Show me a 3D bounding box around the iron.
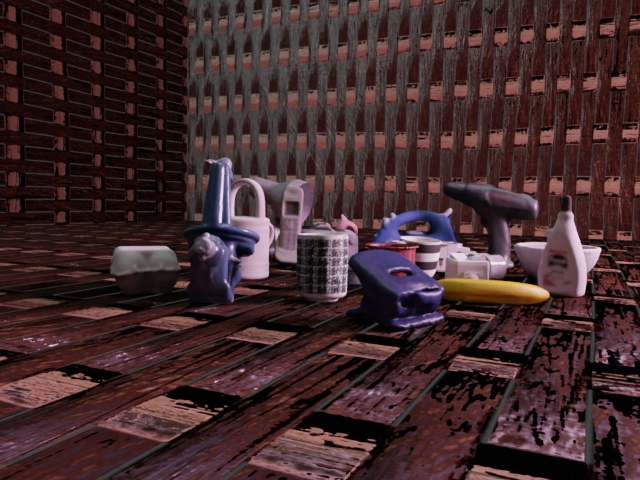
[{"bbox_3d":[0.237,-0.014,1.491,0.259,0.141,0.118,0,4,-16],"label":"iron"}]

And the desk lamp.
[{"bbox_3d":[-0.122,-0.063,1.559,0.202,0.213,0.118,4,5,28],"label":"desk lamp"}]

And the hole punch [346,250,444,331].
[{"bbox_3d":[0.100,0.061,0.736,0.109,0.091,0.100,-2,5,-41],"label":"hole punch"}]

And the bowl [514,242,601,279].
[{"bbox_3d":[0.484,0.047,1.177,0.167,0.075,0.167,1,4,0],"label":"bowl"}]

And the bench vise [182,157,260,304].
[{"bbox_3d":[-0.145,-0.019,0.874,0.122,0.220,0.207,0,4,-17],"label":"bench vise"}]

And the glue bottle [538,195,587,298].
[{"bbox_3d":[0.420,0.010,0.990,0.037,0.173,0.077,-3,6,-44],"label":"glue bottle"}]

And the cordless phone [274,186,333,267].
[{"bbox_3d":[-0.028,-0.029,1.308,0.147,0.185,0.094,2,4,5],"label":"cordless phone"}]

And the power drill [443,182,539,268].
[{"bbox_3d":[0.414,-0.038,1.412,0.229,0.208,0.076,3,4,19],"label":"power drill"}]

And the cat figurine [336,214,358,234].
[{"bbox_3d":[0.072,-0.012,1.578,0.067,0.118,0.128,2,4,4],"label":"cat figurine"}]

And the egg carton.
[{"bbox_3d":[-0.291,0.048,0.946,0.107,0.069,0.150,0,4,-23],"label":"egg carton"}]

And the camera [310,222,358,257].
[{"bbox_3d":[0.013,0.005,1.436,0.143,0.101,0.136,1,4,-12],"label":"camera"}]

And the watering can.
[{"bbox_3d":[-0.152,-0.024,1.120,0.100,0.194,0.173,2,4,14],"label":"watering can"}]
